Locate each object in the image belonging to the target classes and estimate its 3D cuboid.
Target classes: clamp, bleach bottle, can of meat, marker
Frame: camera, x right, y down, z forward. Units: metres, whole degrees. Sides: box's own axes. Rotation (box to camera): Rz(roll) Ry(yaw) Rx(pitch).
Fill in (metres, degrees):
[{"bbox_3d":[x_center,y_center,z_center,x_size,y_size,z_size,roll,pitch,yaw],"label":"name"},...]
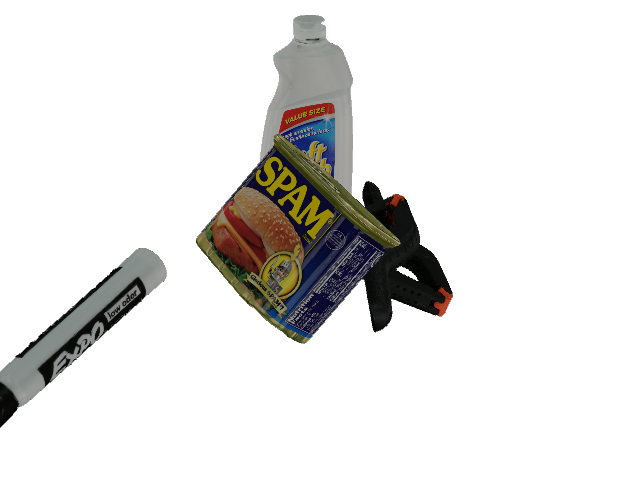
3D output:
[{"bbox_3d":[0.061,0.014,1.221,0.164,0.036,0.210,-18,51,-37],"label":"clamp"},{"bbox_3d":[0.039,0.017,0.875,0.120,0.039,0.171,21,45,32],"label":"clamp"},{"bbox_3d":[-0.019,-0.097,1.057,0.102,0.251,0.068,4,27,7],"label":"bleach bottle"},{"bbox_3d":[-0.017,-0.001,0.642,0.102,0.084,0.057,46,9,38],"label":"can of meat"},{"bbox_3d":[-0.110,0.044,0.452,0.020,0.020,0.121,0,34,41],"label":"marker"}]
